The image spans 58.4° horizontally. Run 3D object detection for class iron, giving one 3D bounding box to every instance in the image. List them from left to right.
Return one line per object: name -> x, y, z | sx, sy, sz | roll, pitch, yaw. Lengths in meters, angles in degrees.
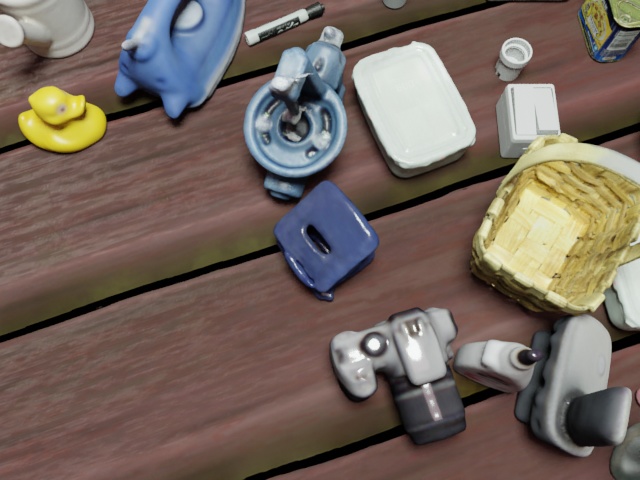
iron -> -0.173, -0.296, 0.740 | 0.118, 0.141, 0.258 | 23, 74, 7

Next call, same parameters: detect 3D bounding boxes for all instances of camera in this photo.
camera -> 0.094, 0.152, 0.622 | 0.143, 0.101, 0.137 | -17, 73, -5

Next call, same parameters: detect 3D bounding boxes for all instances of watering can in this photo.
watering can -> -0.368, -0.321, 0.721 | 0.101, 0.194, 0.173 | -20, 74, -6

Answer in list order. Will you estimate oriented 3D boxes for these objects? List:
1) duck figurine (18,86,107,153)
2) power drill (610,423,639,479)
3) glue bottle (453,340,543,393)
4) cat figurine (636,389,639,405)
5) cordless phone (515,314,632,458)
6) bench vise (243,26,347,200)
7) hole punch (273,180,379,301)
duck figurine -> -0.336, -0.161, 0.727 | 0.104, 0.086, 0.077 | -6, 73, -1
power drill -> 0.372, 0.225, 0.542 | 0.229, 0.208, 0.076 | 35, 76, 11
glue bottle -> 0.192, 0.127, 0.592 | 0.078, 0.173, 0.037 | 18, 74, 6
cat figurine -> 0.427, 0.176, 0.605 | 0.127, 0.118, 0.067 | 29, 75, 9
cordless phone -> 0.278, 0.143, 0.580 | 0.094, 0.185, 0.148 | 15, 73, 5
bench vise -> -0.029, -0.173, 0.661 | 0.121, 0.220, 0.207 | 1, 73, 1
hole punch -> 0.006, 0.002, 0.673 | 0.101, 0.091, 0.108 | -36, 76, -10
